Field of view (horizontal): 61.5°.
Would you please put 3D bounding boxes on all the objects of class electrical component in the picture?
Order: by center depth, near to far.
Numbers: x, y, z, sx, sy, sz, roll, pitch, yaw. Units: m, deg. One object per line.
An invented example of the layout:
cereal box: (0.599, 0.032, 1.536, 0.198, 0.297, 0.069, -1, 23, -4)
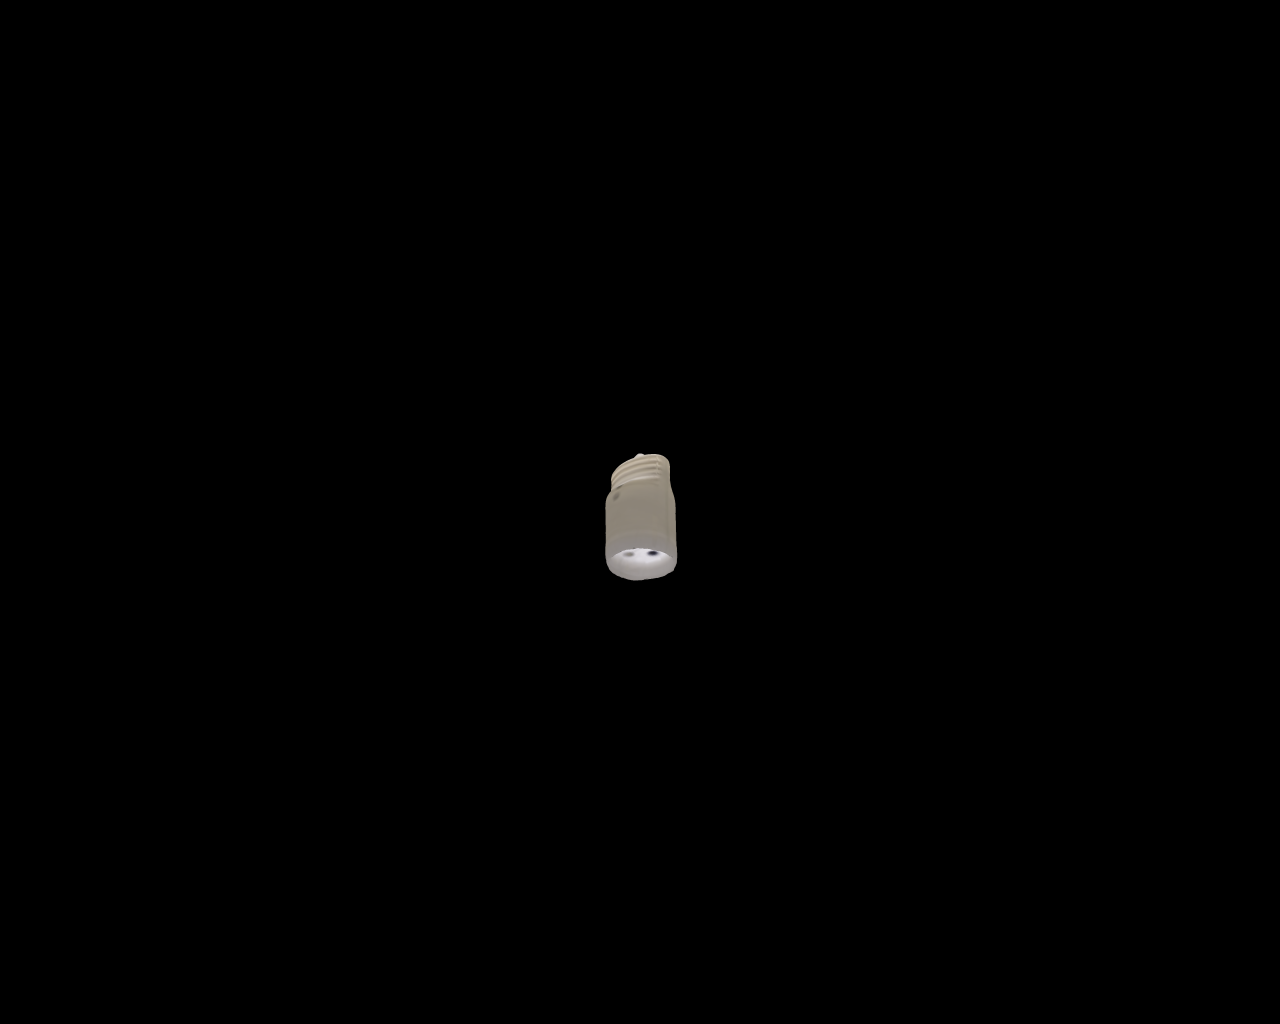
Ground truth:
electrical component: (0.001, -0.003, 0.650, 0.043, 0.081, 0.043, 0, -31, 0)
